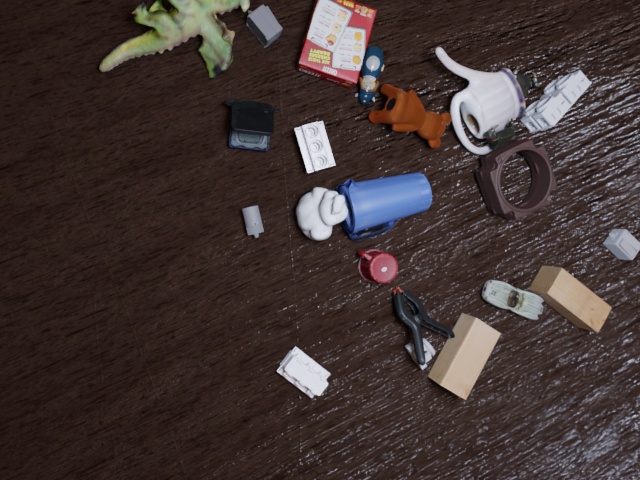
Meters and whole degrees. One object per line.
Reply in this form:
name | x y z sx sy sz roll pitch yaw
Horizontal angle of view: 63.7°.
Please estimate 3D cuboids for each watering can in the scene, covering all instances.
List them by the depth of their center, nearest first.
watering can | 0.455 -0.413 1.448 0.225 0.105 0.342 -31 115 -11

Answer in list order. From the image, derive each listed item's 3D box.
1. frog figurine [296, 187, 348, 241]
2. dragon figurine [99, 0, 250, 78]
frog figurine | 0.004 -0.066 1.319 0.122 0.159 0.138 8 88 -12
dragon figurine | -0.330 -0.511 1.291 0.241 0.123 0.409 39 94 -17
